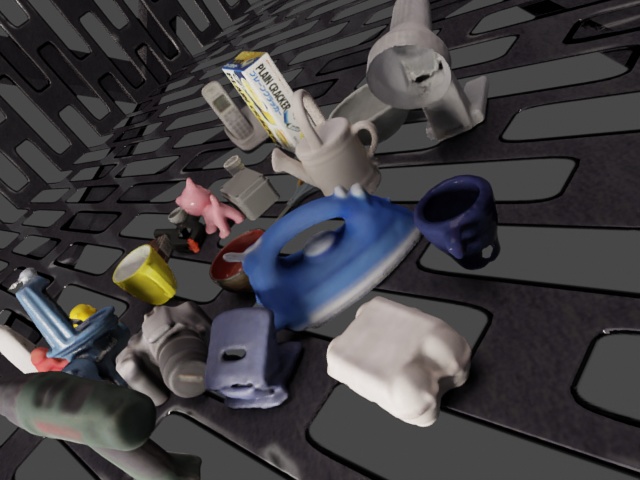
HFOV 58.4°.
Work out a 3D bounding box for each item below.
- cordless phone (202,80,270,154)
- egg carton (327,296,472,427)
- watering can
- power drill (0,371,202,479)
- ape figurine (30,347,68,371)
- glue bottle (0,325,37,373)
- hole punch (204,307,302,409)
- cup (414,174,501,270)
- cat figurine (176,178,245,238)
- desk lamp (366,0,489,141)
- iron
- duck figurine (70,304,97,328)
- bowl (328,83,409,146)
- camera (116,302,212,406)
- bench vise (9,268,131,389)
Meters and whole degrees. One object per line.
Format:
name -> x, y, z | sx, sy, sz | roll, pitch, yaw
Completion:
cordless phone -> -0.178, -0.314, 1.356 | 0.147, 0.185, 0.094 | -41, 30, -7
egg carton -> 0.077, 0.119, 0.582 | 0.107, 0.070, 0.149 | -47, 31, -19
watering can -> 0.004, -0.148, 0.915 | 0.173, 0.194, 0.100 | -34, 30, 5
power drill -> -0.240, 0.220, 0.633 | 0.228, 0.209, 0.076 | -12, 37, 36
ape figurine -> -0.458, 0.221, 0.983 | 0.078, 0.092, 0.076 | -35, 29, 3
glue bottle -> -0.574, 0.192, 1.065 | 0.037, 0.173, 0.078 | -43, 30, -11
hole punch -> -0.089, 0.145, 0.701 | 0.108, 0.091, 0.101 | -14, 37, 35
cup -> 0.164, -0.004, 0.640 | 0.091, 0.095, 0.118 | -21, 33, 25
cat figurine -> -0.225, -0.070, 1.124 | 0.127, 0.118, 0.067 | 9, 52, 52
desk lamp -> 0.166, -0.259, 0.882 | 0.117, 0.214, 0.203 | -16, 36, 33
iron -> 0.007, 0.003, 0.750 | 0.258, 0.142, 0.118 | -36, 29, 1
duck figurine -> -0.413, 0.156, 1.035 | 0.077, 0.086, 0.104 | -38, 29, -2
bowl -> 0.100, -0.224, 1.044 | 0.167, 0.075, 0.167 | -26, 31, 18
camera -> -0.209, 0.162, 0.793 | 0.143, 0.101, 0.136 | -40, 30, -6
bench vise -> -0.375, 0.145, 0.873 | 0.121, 0.220, 0.206 | -40, 30, -6
